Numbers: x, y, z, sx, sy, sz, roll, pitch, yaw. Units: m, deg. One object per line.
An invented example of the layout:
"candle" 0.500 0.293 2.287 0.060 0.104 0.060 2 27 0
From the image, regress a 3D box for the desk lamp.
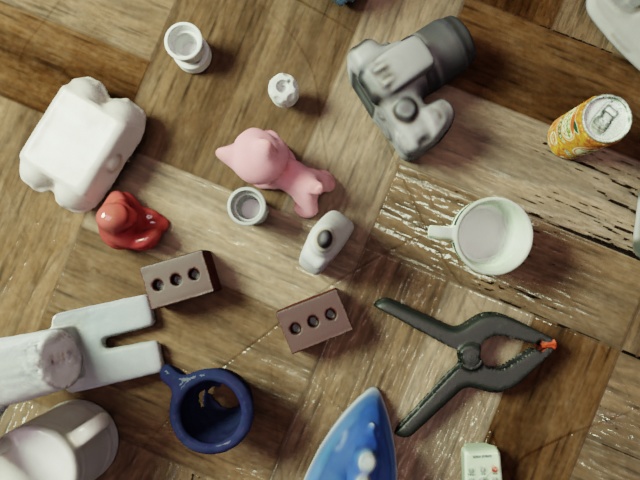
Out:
"desk lamp" -0.299 0.126 0.600 0.203 0.213 0.118 -14 88 1

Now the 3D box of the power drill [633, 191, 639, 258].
"power drill" 0.413 -0.019 0.590 0.075 0.208 0.230 7 88 2

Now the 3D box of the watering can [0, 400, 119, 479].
"watering can" -0.303 0.249 0.606 0.101 0.194 0.173 30 89 2

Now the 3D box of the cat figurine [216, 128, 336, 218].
"cat figurine" -0.047 -0.082 0.648 0.128 0.117 0.067 30 89 2

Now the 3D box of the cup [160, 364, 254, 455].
"cup" -0.126 0.177 0.654 0.118 0.095 0.092 38 90 2

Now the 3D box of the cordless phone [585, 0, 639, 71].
"cordless phone" 0.386 -0.266 0.610 0.094 0.185 0.147 -44 88 0

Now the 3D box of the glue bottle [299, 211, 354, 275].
"glue bottle" 0.006 0.002 0.617 0.037 0.173 0.078 33 89 3

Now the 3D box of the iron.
"iron" 0.031 0.300 0.623 0.118 0.141 0.258 13 89 2

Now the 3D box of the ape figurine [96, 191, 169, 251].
"ape figurine" -0.227 -0.022 0.664 0.076 0.092 0.078 -21 88 1

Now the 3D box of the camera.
"camera" 0.117 -0.185 0.656 0.137 0.101 0.143 -33 88 0

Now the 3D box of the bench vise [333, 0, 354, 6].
"bench vise" -0.043 -0.352 0.605 0.207 0.219 0.121 20 89 2

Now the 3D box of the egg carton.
"egg carton" -0.279 -0.112 0.679 0.107 0.069 0.150 31 89 2
